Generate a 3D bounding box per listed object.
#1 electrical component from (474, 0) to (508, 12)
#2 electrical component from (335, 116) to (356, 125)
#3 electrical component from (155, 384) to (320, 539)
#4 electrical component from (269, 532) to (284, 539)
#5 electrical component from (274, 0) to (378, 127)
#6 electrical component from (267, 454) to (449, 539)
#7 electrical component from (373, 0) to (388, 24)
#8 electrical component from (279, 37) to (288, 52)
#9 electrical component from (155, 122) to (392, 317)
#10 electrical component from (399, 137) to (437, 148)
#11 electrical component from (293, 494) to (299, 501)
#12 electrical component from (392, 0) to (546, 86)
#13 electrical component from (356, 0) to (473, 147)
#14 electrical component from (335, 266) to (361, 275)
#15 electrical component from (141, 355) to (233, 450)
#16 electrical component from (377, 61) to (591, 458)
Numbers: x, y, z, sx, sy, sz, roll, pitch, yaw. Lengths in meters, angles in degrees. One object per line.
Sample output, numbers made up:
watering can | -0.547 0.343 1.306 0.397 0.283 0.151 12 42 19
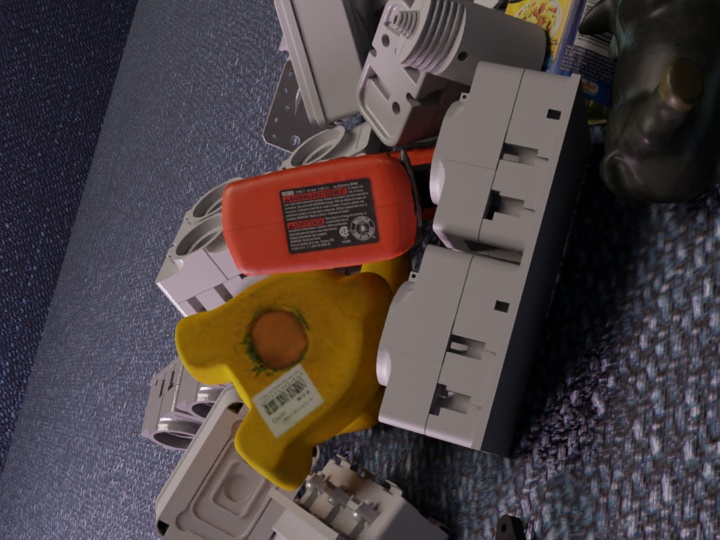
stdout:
electrical component | 0.099 -0.157 0.714 0.081 0.042 0.063 -43 39 51
electrical component | -0.003 -0.158 0.963 0.078 0.040 0.040 -47 32 46
electrical component | -0.088 0.148 0.767 0.113 0.078 0.057 -59 10 1
electrical component | -0.042 0.194 0.757 0.081 0.043 0.043 -51 29 41
electrical component | -0.014 -0.178 0.866 0.108 0.056 0.108 -45 -60 -69
electrical component | 0.000 0.159 0.656 0.063 0.079 0.121 -52 18 -13
electrical component | 0.058 -0.224 0.841 0.096 0.061 0.061 -17 57 64
electrical component | -0.007 -0.271 1.037 0.186 0.060 0.105 -7 66 66
electrical component | -0.062 -0.038 0.834 0.186 0.060 0.105 -24 28 22
electrical component | 0.043 -0.132 0.778 0.080 0.080 0.051 -51 24 41
electrical component | -0.087 0.196 0.846 0.057 0.058 0.078 -37 39 50
electrical component | 0.056 -0.125 0.588 0.043 0.081 0.043 -167 90 -69
electrical component | 0.044 -0.130 0.691 0.053 0.059 0.095 56 145 26
electrical component | 0.000 0.000 0.819 0.043 0.043 0.062 -65 23 14
electrical component | -0.101 0.108 0.888 0.186 0.105 0.060 -37 39 55
electrical component | 0.066 -0.002 0.565 0.105 0.060 0.186 39 -113 -71
